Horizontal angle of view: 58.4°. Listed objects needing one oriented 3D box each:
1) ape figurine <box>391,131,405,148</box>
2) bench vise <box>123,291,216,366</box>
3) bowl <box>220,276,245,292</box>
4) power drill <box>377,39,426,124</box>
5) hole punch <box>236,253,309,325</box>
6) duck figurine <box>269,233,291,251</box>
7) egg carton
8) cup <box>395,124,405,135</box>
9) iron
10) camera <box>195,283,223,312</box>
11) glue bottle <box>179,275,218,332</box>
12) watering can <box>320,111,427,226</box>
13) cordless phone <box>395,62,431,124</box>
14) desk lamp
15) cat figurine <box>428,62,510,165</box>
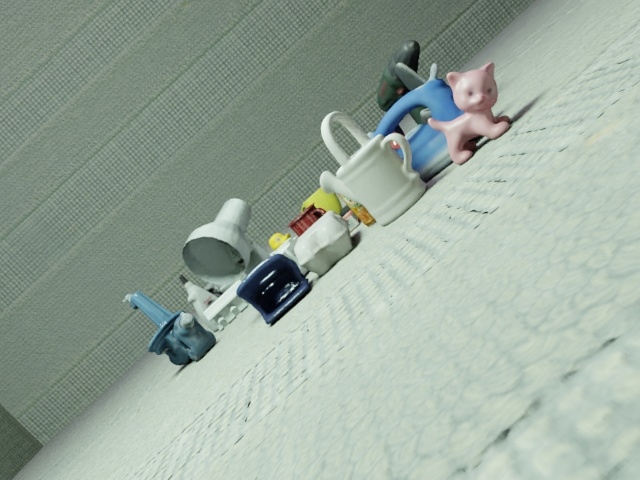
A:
[{"bbox_3d":[0.192,-0.228,1.385,0.078,0.092,0.076,-43,6,-7],"label":"ape figurine"},{"bbox_3d":[-0.346,0.184,1.324,0.207,0.220,0.122,-38,8,34],"label":"bench vise"},{"bbox_3d":[-0.194,0.105,1.593,0.167,0.075,0.167,-42,6,6],"label":"bowl"},{"bbox_3d":[0.212,-0.303,1.227,0.076,0.208,0.229,-44,6,-16],"label":"power drill"},{"bbox_3d":[-0.082,0.078,0.982,0.108,0.091,0.101,-42,6,2],"label":"hole punch"},{"bbox_3d":[-0.099,0.024,1.503,0.104,0.086,0.078,-38,7,33],"label":"duck figurine"},{"bbox_3d":[0.009,0.004,1.027,0.107,0.069,0.150,-42,6,7],"label":"egg carton"},{"bbox_3d":[0.187,-0.237,1.469,0.092,0.095,0.117,-43,6,-4],"label":"cup"},{"bbox_3d":[0.159,-0.178,1.001,0.258,0.141,0.119,-39,7,32],"label":"iron"},{"bbox_3d":[-0.308,0.184,1.651,0.143,0.101,0.137,-40,7,22],"label":"camera"},{"bbox_3d":[-0.310,0.157,1.505,0.037,0.173,0.078,-37,8,38],"label":"glue bottle"},{"bbox_3d":[0.068,-0.121,0.930,0.172,0.194,0.101,-40,7,23],"label":"watering can"},{"bbox_3d":[0.218,-0.277,1.115,0.094,0.185,0.147,-41,6,12],"label":"cordless phone"},{"bbox_3d":[-0.138,0.028,1.115,0.117,0.213,0.203,-38,8,35],"label":"desk lamp"},{"bbox_3d":[0.220,-0.197,0.852,0.127,0.118,0.067,-39,7,31],"label":"cat figurine"}]
